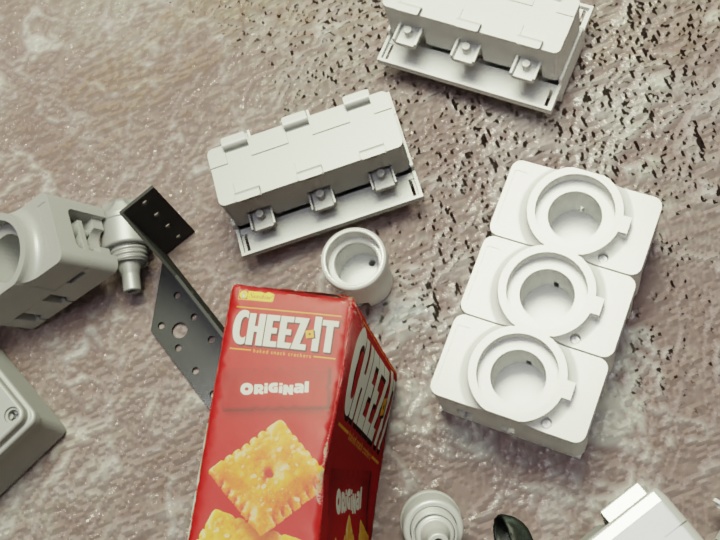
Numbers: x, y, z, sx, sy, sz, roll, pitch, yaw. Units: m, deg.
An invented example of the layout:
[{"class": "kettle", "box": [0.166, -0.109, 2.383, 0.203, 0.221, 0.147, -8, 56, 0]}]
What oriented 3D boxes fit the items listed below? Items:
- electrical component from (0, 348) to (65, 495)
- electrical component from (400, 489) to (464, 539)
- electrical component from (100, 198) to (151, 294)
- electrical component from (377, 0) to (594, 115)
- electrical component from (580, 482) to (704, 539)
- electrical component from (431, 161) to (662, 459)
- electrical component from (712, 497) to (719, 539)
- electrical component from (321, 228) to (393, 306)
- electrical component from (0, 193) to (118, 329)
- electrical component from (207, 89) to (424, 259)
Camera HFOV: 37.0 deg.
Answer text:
[{"class": "electrical component", "box": [-0.264, 0.097, 0.679, 0.109, 0.056, 0.109, -44, 69, -5]}, {"class": "electrical component", "box": [0.041, 0.144, 0.598, 0.035, 0.061, 0.035, 0, 91, -1]}, {"class": "electrical component", "box": [-0.153, -0.014, 0.707, 0.035, 0.035, 0.061, -13, 71, 7]}, {"class": "electrical component", "box": [0.079, -0.158, 0.695, 0.121, 0.063, 0.078, 20, 76, 17]}, {"class": "electrical component", "box": [0.144, 0.153, 0.557, 0.062, 0.096, 0.061, -37, 67, -2]}, {"class": "electrical component", "box": [0.110, 0.021, 0.628, 0.089, 0.061, 0.150, 18, 76, 16]}, {"class": "electrical component", "box": [0.225, 0.132, 0.577, 0.066, 0.048, 0.055, 28, 87, 19]}, {"class": "electrical component", "box": [0.000, 0.000, 0.665, 0.040, 0.046, 0.040, -3, 71, 10]}, {"class": "electrical component", "box": [-0.210, -0.005, 0.686, 0.089, 0.056, 0.050, -31, 66, 25]}, {"class": "electrical component", "box": [-0.030, -0.066, 0.685, 0.121, 0.063, 0.078, -18, 69, 4]}]
